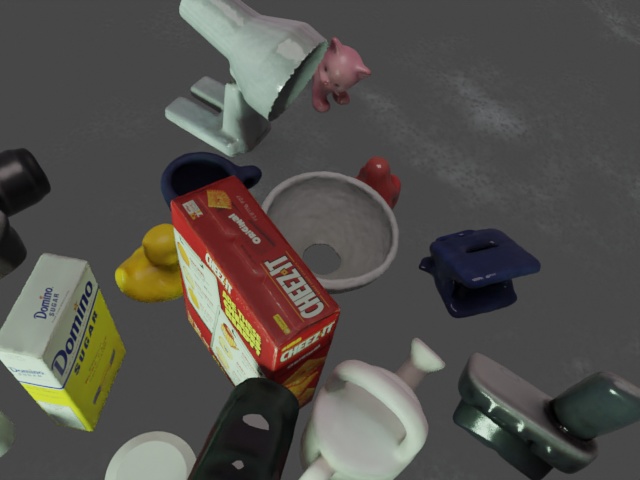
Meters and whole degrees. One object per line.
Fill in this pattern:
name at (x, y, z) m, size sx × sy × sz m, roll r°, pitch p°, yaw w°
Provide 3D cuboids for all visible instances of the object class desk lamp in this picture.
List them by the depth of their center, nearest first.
desk lamp at (-0.102, -0.210, 0.732) m, size 0.203 × 0.213 × 0.118 m, roll 30°, pitch 56°, yaw 11°

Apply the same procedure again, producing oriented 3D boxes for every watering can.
watering can at (0.044, 0.158, 0.514) m, size 0.101 × 0.194 × 0.173 m, roll 22°, pitch 55°, yaw 6°

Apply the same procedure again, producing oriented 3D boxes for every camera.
camera at (-0.374, -0.045, 0.641) m, size 0.137 × 0.101 × 0.143 m, roll -35°, pitch 67°, yaw -28°

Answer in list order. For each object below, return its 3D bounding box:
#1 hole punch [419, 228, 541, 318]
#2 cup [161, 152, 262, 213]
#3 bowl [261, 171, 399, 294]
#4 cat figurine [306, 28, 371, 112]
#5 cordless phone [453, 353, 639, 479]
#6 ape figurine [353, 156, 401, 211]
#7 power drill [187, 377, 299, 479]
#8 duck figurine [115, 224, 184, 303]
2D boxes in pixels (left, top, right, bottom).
hole punch at (0.190, 0.028, 0.692) m, size 0.109 × 0.091 × 0.101 m, roll -12°, pitch 58°, yaw -17°
cup at (-0.128, -0.047, 0.688) m, size 0.118 × 0.095 × 0.091 m, roll -18°, pitch 60°, yaw -20°
bowl at (0.006, 0.002, 0.688) m, size 0.167 × 0.075 × 0.167 m, roll 5°, pitch 55°, yaw -6°
cat figurine at (0.016, -0.258, 0.843) m, size 0.067 × 0.118 × 0.127 m, roll -24°, pitch 63°, yaw -23°
cordless phone at (0.220, 0.148, 0.556) m, size 0.147 × 0.185 × 0.094 m, roll 31°, pitch 56°, yaw 12°
ape figurine at (0.070, -0.071, 0.739) m, size 0.078 × 0.092 × 0.076 m, roll 8°, pitch 55°, yaw -4°
power drill at (-0.077, 0.231, 0.434) m, size 0.075 × 0.208 × 0.230 m, roll 17°, pitch 55°, yaw 3°
duck figurine at (-0.178, 0.018, 0.639) m, size 0.105 × 0.086 × 0.077 m, roll -22°, pitch 62°, yaw -22°
